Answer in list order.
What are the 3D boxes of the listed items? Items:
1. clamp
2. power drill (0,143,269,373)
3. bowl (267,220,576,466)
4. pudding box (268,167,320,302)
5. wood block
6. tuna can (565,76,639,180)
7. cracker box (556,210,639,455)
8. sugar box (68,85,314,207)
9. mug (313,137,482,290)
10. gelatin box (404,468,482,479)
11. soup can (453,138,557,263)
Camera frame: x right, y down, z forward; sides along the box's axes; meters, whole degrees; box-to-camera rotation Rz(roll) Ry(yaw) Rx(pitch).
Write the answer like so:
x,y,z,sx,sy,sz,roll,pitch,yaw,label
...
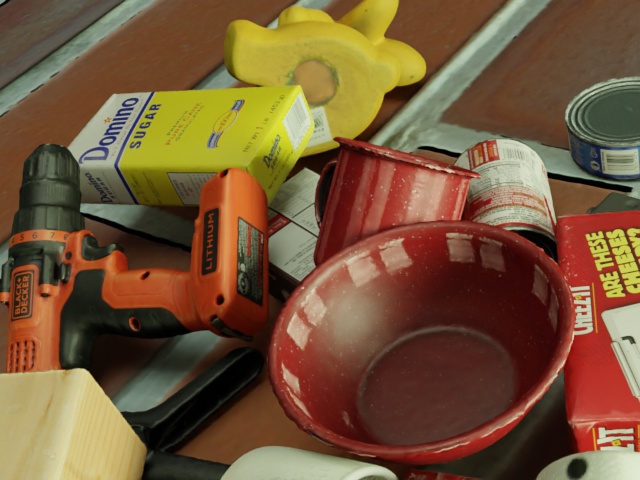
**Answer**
x,y,z,sx,sy,sz,roll,pitch,yaw,label
-0.099,0.133,0.625,0.171,0.039,0.120,-24,33,-4,clamp
-0.126,0.008,0.707,0.188,0.057,0.184,-11,70,24,power drill
0.056,0.063,0.565,0.162,0.055,0.162,-12,41,11,bowl
-0.005,0.001,0.751,0.090,0.039,0.114,-36,43,-23,pudding box
-0.158,0.176,0.522,0.090,0.091,0.206,-6,49,15,wood block
0.220,-0.080,0.764,0.086,0.034,0.086,-11,38,9,tuna can
0.236,0.053,0.555,0.214,0.072,0.164,-5,37,14,cracker box
-0.100,-0.069,0.781,0.176,0.048,0.093,4,45,29,sugar box
0.036,-0.016,0.664,0.093,0.081,0.117,7,11,-43,mug
0.051,0.152,0.490,0.073,0.030,0.089,-11,43,59,gelatin box
0.120,-0.012,0.691,0.068,0.068,0.102,-10,38,10,soup can
